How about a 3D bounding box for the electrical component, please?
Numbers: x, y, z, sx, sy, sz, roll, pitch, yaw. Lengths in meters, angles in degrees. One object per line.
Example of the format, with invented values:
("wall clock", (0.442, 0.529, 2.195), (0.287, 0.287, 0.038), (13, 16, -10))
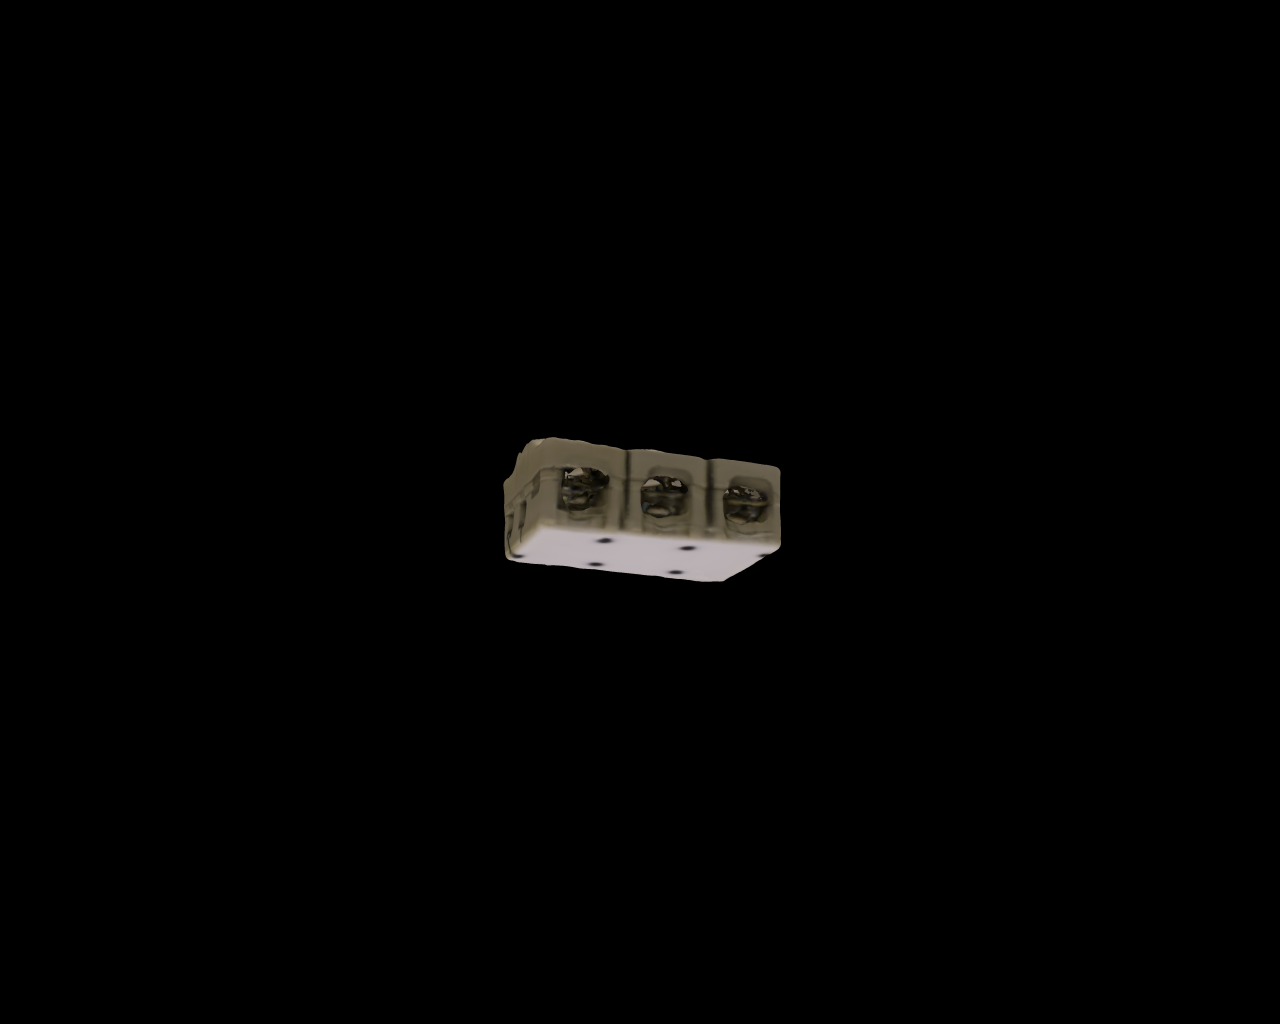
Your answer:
("electrical component", (0.001, -0.003, 0.650), (0.150, 0.062, 0.089), (7, -19, -20))
